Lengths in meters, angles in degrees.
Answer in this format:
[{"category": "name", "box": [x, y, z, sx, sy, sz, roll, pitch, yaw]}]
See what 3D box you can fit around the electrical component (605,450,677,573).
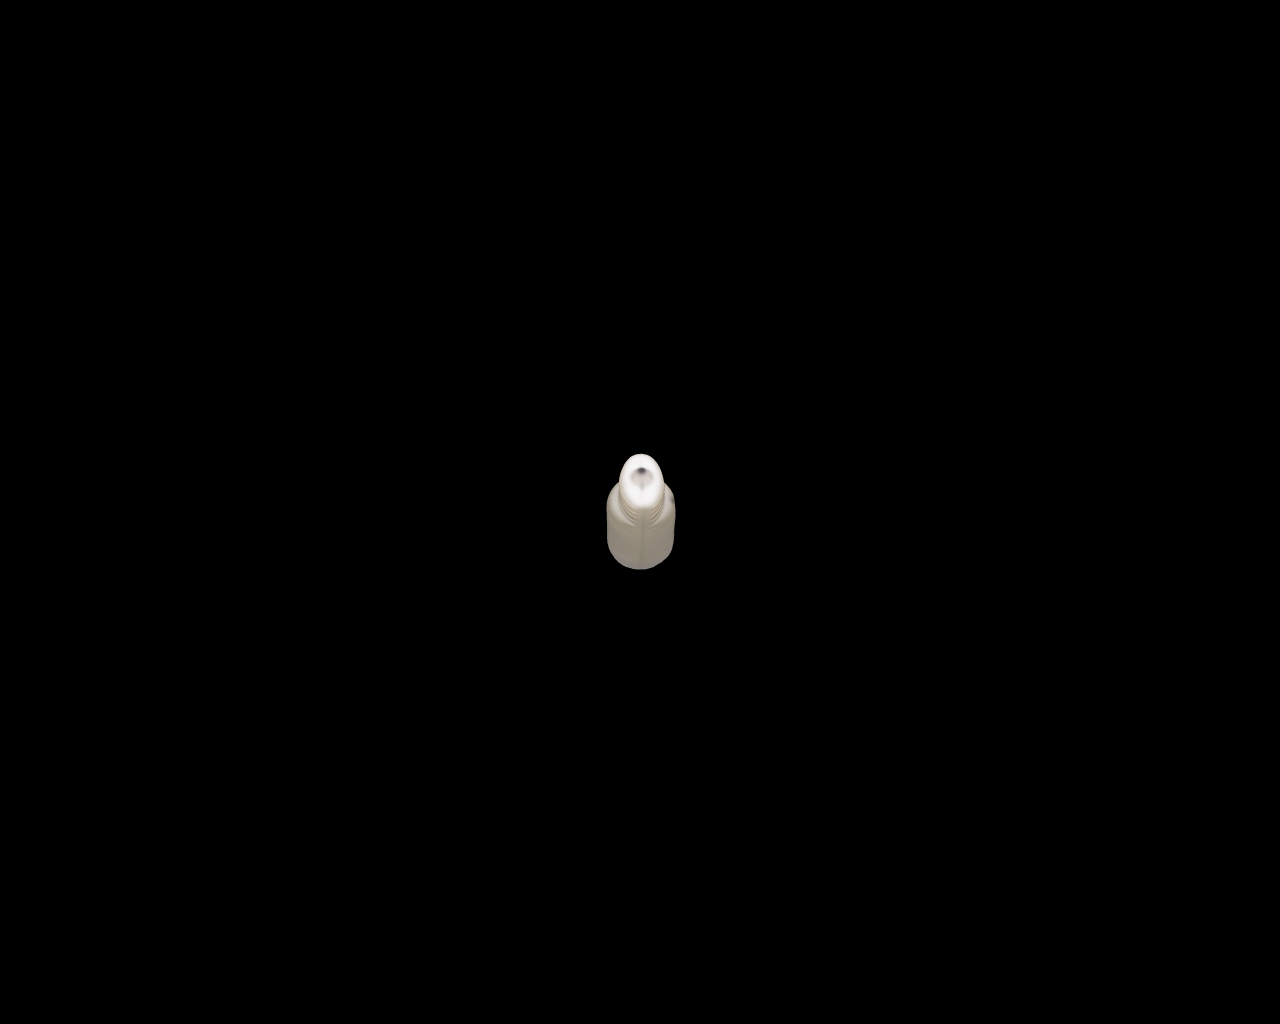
[{"category": "electrical component", "box": [0.001, -0.003, 0.650, 0.043, 0.043, 0.080, 0, -34, 0]}]
